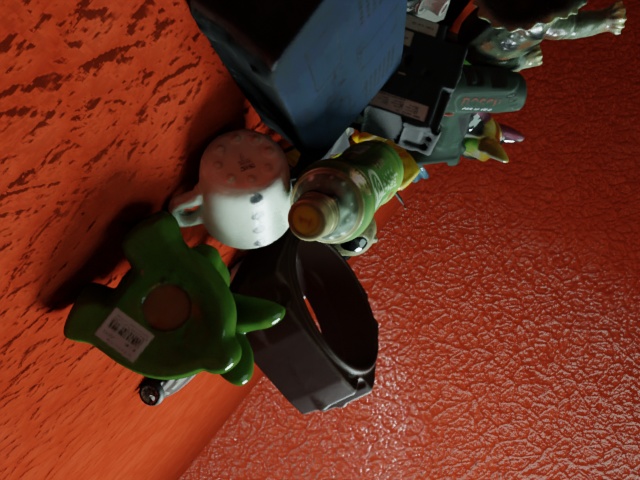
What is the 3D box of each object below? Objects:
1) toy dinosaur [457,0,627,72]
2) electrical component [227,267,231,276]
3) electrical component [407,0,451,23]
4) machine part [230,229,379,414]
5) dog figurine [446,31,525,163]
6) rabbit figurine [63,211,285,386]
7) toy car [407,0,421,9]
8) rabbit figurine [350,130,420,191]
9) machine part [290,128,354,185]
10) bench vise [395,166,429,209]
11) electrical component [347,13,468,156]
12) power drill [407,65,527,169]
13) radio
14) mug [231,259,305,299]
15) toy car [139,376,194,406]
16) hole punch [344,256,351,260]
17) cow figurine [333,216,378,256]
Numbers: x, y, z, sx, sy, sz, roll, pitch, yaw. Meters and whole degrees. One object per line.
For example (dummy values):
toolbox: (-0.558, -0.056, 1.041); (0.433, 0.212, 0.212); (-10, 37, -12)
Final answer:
toy dinosaur: (0.263, -0.300, 0.749); (0.192, 0.131, 0.405); (-7, 177, -10)
electrical component: (-0.156, 0.075, 0.606); (0.119, 0.048, 0.074); (-46, 170, -29)
electrical component: (0.112, -0.265, 0.594); (0.078, 0.045, 0.102); (-23, 169, 4)
machine part: (-0.010, 0.089, 0.661); (0.087, 0.201, 0.201); (-30, -161, 23)
dog figurine: (0.267, -0.234, 0.944); (0.108, 0.219, 0.191); (-50, 173, -31)
rabbit figurine: (-0.112, 0.051, 0.482); (0.121, 0.159, 0.170); (-61, -173, 0)
toy car: (0.112, -0.282, 0.479); (0.202, 0.056, 0.073); (-47, 177, -18)
rabbit figurine: (0.053, -0.101, 0.842); (0.173, 0.122, 0.162); (-37, -179, 2)
machine part: (0.003, -0.103, 0.586); (0.084, 0.039, 0.139); (71, 37, -52)
bench vise: (0.177, -0.169, 1.080); (0.240, 0.129, 0.223); (-45, 171, 6)
electrical component: (0.083, -0.167, 0.551); (0.058, 0.115, 0.134); (106, 6, -73)
power drill: (0.182, -0.194, 0.832); (0.232, 0.086, 0.207); (-7, 153, -8)
radio: (-0.001, -0.148, 0.396); (0.131, 0.073, 0.229); (-50, 170, 0)
mug: (-0.088, 0.081, 0.791); (0.081, 0.107, 0.109); (-43, 173, -38)
toy car: (-0.196, 0.172, 0.805); (0.202, 0.053, 0.089); (-54, 174, 13)
hole punch: (0.036, -0.037, 1.077); (0.142, 0.092, 0.116); (113, -11, -53)
cow figurine: (-0.002, -0.002, 0.788); (0.195, 0.127, 0.085); (-12, -153, 40)
